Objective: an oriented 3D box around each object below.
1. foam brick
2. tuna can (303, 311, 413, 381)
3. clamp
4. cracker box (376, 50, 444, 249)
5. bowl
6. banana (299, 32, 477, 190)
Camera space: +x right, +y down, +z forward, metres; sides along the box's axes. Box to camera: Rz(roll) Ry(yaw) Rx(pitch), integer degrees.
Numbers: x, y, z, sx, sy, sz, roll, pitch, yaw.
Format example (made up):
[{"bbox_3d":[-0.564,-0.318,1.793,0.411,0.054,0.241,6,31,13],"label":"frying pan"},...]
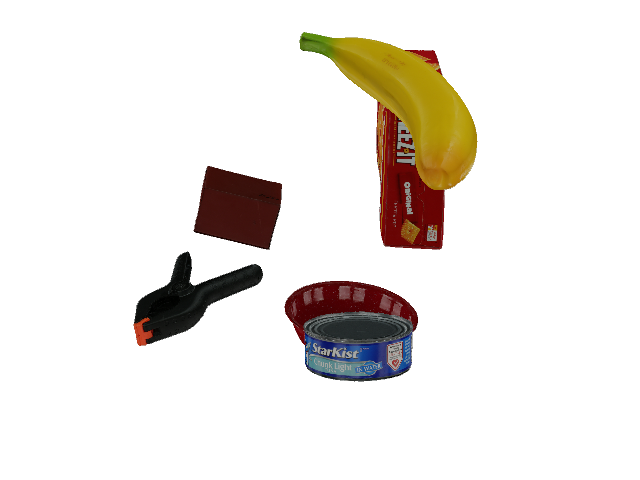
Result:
[{"bbox_3d":[-0.081,-0.032,1.044,0.078,0.051,0.053,14,27,-7],"label":"foam brick"},{"bbox_3d":[0.029,0.082,0.835,0.086,0.034,0.086,-1,10,0],"label":"tuna can"},{"bbox_3d":[-0.146,0.065,1.224,0.120,0.039,0.171,-1,31,26],"label":"clamp"},{"bbox_3d":[0.099,-0.108,1.186,0.072,0.164,0.213,1,24,2],"label":"cracker box"},{"bbox_3d":[0.036,0.108,1.295,0.162,0.055,0.162,4,24,-2],"label":"bowl"},{"bbox_3d":[0.053,-0.081,0.649,0.069,0.037,0.198,-12,34,-19],"label":"banana"}]
